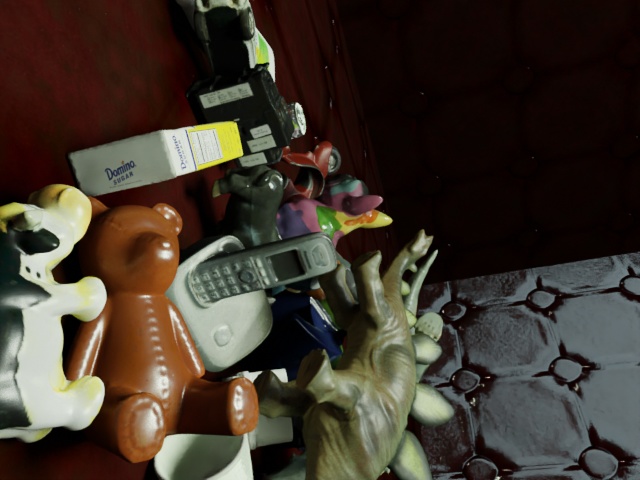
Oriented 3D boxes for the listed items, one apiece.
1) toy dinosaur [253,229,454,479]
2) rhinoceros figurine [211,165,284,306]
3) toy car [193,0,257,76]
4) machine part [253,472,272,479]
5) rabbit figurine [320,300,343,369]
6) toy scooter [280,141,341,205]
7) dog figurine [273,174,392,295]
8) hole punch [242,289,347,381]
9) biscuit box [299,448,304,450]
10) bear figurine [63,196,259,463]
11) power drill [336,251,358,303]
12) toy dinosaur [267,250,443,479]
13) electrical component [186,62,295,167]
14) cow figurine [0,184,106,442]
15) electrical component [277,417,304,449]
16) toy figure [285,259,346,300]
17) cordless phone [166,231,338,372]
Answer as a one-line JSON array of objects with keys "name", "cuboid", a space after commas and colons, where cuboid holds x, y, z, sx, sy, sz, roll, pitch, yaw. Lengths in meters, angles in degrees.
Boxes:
[{"name": "toy dinosaur", "cuboid": [0.037, 0.177, 0.539, 0.198, 0.105, 0.471, 43, 58, -19]}, {"name": "rhinoceros figurine", "cuboid": [-0.084, -0.003, 0.679, 0.073, 0.112, 0.190, -78, 173, -68]}, {"name": "toy car", "cuboid": [-0.120, -0.246, 0.738, 0.201, 0.074, 0.056, 85, 5, -50]}, {"name": "machine part", "cuboid": [-0.078, 0.341, 0.570, 0.179, 0.056, 0.179, -10, 90, -78]}, {"name": "rabbit figurine", "cuboid": [0.011, 0.171, 0.876, 0.159, 0.121, 0.170, 110, -5, -73]}, {"name": "toy scooter", "cuboid": [-0.046, -0.095, 0.901, 0.135, 0.075, 0.183, 24, 97, -54]}, {"name": "dog figurine", "cuboid": [-0.002, -0.002, 0.806, 0.108, 0.219, 0.191, 51, 30, -57]}, {"name": "hole punch", "cuboid": [-0.040, 0.138, 0.723, 0.115, 0.142, 0.092, 54, 18, -13]}, {"name": "biscuit box", "cuboid": [0.000, 0.267, 0.940, 0.203, 0.063, 0.059, -75, 151, -63]}, {"name": "bear figurine", "cuboid": [-0.131, 0.055, 0.418, 0.120, 0.132, 0.195, 9, 75, -47]}, {"name": "power drill", "cuboid": [0.025, 0.083, 1.007, 0.232, 0.086, 0.207, 48, -5, 22]}, {"name": "toy dinosaur", "cuboid": [0.074, 0.210, 0.741, 0.405, 0.131, 0.192, -51, 167, -31]}, {"name": "electrical component", "cuboid": [-0.101, -0.161, 0.730, 0.058, 0.115, 0.134, -76, 153, -51]}, {"name": "cow figurine", "cuboid": [-0.188, 0.036, 0.327, 0.098, 0.068, 0.167, 32, 48, -63]}, {"name": "electrical component", "cuboid": [-0.057, 0.244, 0.756, 0.119, 0.048, 0.075, 66, 18, -51]}, {"name": "toy figure", "cuboid": [-0.007, 0.042, 0.664, 0.058, 0.064, 0.154, 59, 13, 30]}, {"name": "cordless phone", "cuboid": [-0.063, 0.057, 0.575, 0.089, 0.184, 0.146, -88, 162, -57]}]
